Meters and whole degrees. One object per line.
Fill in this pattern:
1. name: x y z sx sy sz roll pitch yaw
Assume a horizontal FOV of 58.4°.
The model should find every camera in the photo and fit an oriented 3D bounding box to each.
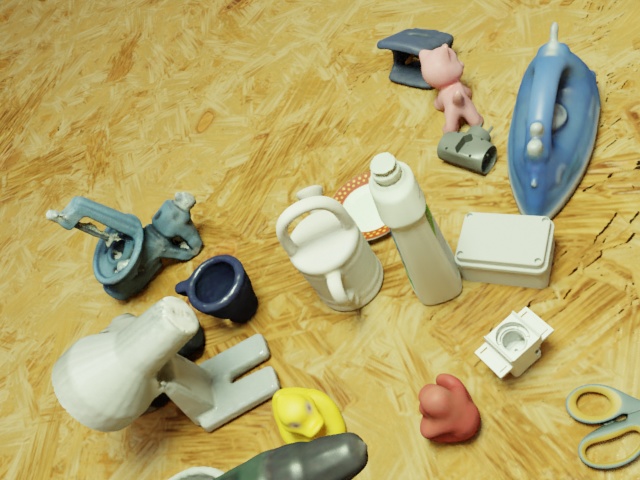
1. camera: -0.247 0.161 0.835 0.136 0.101 0.143 -21 51 12

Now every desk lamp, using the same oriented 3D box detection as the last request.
1. desk lamp: -0.191 0.163 0.733 0.203 0.214 0.117 -30 50 4

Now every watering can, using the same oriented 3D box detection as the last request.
1. watering can: 0.005 0.004 0.761 0.101 0.195 0.172 -40 50 -4

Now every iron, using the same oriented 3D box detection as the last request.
1. iron: 0.301 -0.156 0.762 0.118 0.142 0.258 4 60 28

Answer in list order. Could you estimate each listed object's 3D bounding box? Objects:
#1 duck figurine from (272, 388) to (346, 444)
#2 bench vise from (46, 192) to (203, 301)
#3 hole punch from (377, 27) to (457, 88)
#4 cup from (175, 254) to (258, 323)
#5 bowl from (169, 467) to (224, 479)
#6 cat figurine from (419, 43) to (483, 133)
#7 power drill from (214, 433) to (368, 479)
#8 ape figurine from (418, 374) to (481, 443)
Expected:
1. duck figurine: -0.025 0.213 0.701 0.104 0.086 0.077 29 74 37
2. bench vise: -0.309 -0.023 0.915 0.121 0.220 0.207 27 72 37
3. hole punch: 0.165 -0.329 0.982 0.108 0.091 0.101 24 71 36
4. cup: -0.145 0.083 0.843 0.117 0.095 0.091 -8 55 21
5. bowl: -0.136 0.358 0.661 0.167 0.075 0.167 -13 53 18
6. cat figurine: 0.199 -0.245 0.889 0.067 0.118 0.127 -21 51 12
7. power drill: -0.030 0.269 0.583 0.229 0.209 0.075 -25 50 9
8. ape figurine: 0.136 0.185 0.637 0.078 0.092 0.075 -47 51 -10
